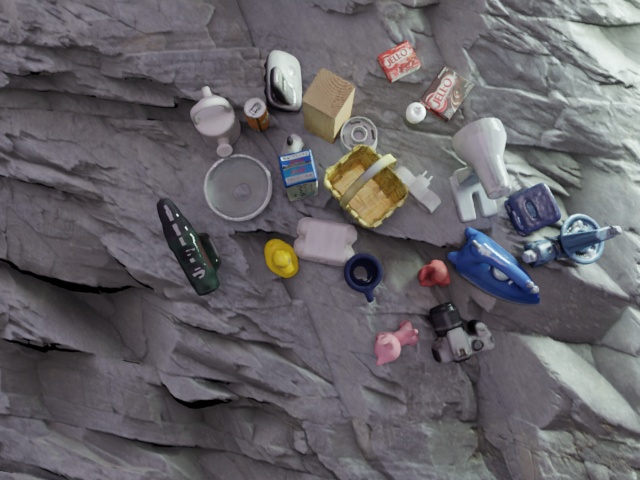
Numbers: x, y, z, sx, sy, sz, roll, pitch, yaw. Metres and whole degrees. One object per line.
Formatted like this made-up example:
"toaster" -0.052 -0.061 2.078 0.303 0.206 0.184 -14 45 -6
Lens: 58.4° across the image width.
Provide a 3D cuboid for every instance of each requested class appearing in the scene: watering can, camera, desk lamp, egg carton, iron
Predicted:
"watering can" -0.247 -0.285 1.364 0.101 0.194 0.173 -40 86 -4
"camera" 0.329 0.215 1.369 0.143 0.101 0.137 -18 85 -2
"desk lamp" 0.381 -0.162 1.350 0.118 0.213 0.203 -14 85 -2
"egg carton" 0.013 0.005 1.401 0.150 0.069 0.107 9 84 0
"iron" 0.439 0.076 1.363 0.258 0.141 0.119 35 85 3

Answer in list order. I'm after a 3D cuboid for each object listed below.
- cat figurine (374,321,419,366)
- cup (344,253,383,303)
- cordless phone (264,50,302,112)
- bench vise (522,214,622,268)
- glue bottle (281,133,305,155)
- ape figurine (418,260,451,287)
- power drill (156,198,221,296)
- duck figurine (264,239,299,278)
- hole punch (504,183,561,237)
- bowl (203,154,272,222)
"cat figurine" 0.177 0.244 1.356 0.128 0.117 0.067 -28 85 -3
"cup" 0.105 0.093 1.381 0.091 0.095 0.118 -16 85 -2
"cordless phone" -0.093 -0.399 1.382 0.094 0.185 0.148 -4 84 -1
"bench vise" 0.589 0.018 1.331 0.207 0.219 0.121 -36 85 -4
"glue bottle" -0.068 -0.221 1.371 0.037 0.173 0.078 28 85 3
"ape figurine" 0.282 0.085 1.385 0.078 0.092 0.076 32 85 3
"power drill" -0.296 0.020 1.327 0.075 0.208 0.229 -28 85 -3
"duck figurine" -0.095 0.043 1.388 0.077 0.086 0.104 -34 86 -3
"hole punch" 0.520 -0.073 1.404 0.101 0.091 0.109 -24 85 -3
"bowl" -0.198 -0.123 1.409 0.167 0.074 0.167 0 84 -1
